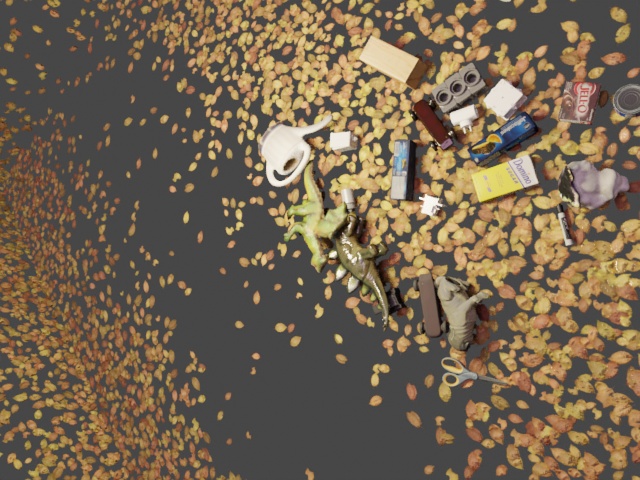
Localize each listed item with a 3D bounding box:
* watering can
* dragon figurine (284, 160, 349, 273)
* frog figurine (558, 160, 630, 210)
[{"bbox_3d":[-0.104,-0.368,1.937,0.227,0.103,0.344,45,107,29],"label":"watering can"},{"bbox_3d":[0.006,-0.091,1.815,0.243,0.121,0.413,5,81,37],"label":"dragon figurine"},{"bbox_3d":[0.741,-0.154,1.402,0.159,0.120,0.140,-11,69,-5],"label":"frog figurine"}]
